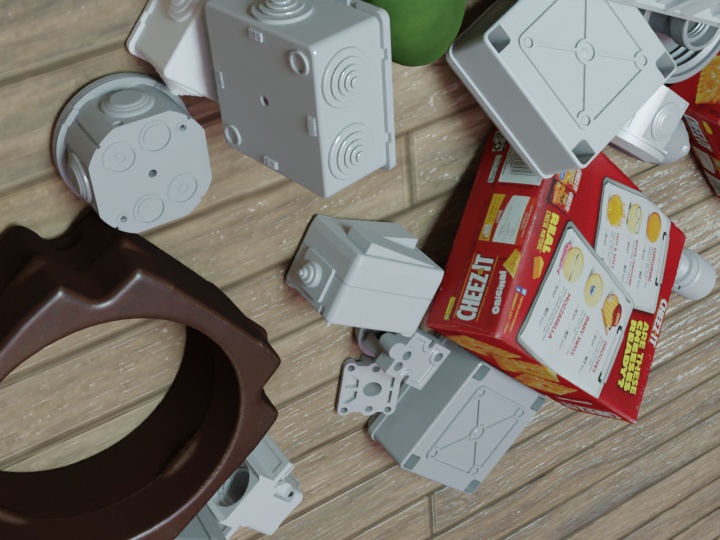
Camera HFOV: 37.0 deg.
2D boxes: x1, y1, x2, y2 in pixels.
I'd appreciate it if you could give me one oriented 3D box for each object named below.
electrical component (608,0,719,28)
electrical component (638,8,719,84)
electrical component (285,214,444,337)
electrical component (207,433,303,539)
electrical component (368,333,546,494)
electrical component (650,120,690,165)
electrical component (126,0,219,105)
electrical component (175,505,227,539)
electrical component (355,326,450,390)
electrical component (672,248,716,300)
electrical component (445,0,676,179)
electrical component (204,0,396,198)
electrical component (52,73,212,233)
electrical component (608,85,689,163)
[{"bbox_3d":[0.194,-0.213,0.664,0.150,0.062,0.089,4,80,-30],"label":"electrical component"},{"bbox_3d":[0.224,-0.185,0.766,0.108,0.060,0.108,-20,130,-25],"label":"electrical component"},{"bbox_3d":[0.000,0.000,0.729,0.096,0.062,0.061,10,113,-41],"label":"electrical component"},{"bbox_3d":[-0.080,0.165,0.800,0.081,0.042,0.064,-49,137,3],"label":"electrical component"},{"bbox_3d":[0.080,0.116,0.875,0.109,0.056,0.108,30,99,-45],"label":"electrical component"},{"bbox_3d":[0.237,-0.104,0.847,0.062,0.043,0.043,14,111,-44],"label":"electrical component"},{"bbox_3d":[-0.065,-0.135,0.594,0.100,0.048,0.099,21,106,-44],"label":"electrical component"},{"bbox_3d":[-0.149,0.213,0.758,0.057,0.078,0.113,15,110,-39],"label":"electrical component"},{"bbox_3d":[0.028,0.052,0.791,0.066,0.055,0.048,30,100,-45],"label":"electrical component"},{"bbox_3d":[0.286,0.000,0.959,0.078,0.040,0.040,24,103,-44],"label":"electrical component"},{"bbox_3d":[0.129,-0.134,0.691,0.108,0.056,0.108,-45,105,-19],"label":"electrical component"},{"bbox_3d":[-0.031,-0.093,0.542,0.048,0.100,0.099,-32,136,-31],"label":"electrical component"},{"bbox_3d":[-0.125,-0.064,0.597,0.080,0.051,0.080,-20,130,-25],"label":"electrical component"},{"bbox_3d":[0.193,-0.115,0.781,0.080,0.080,0.051,19,102,-43],"label":"electrical component"}]
